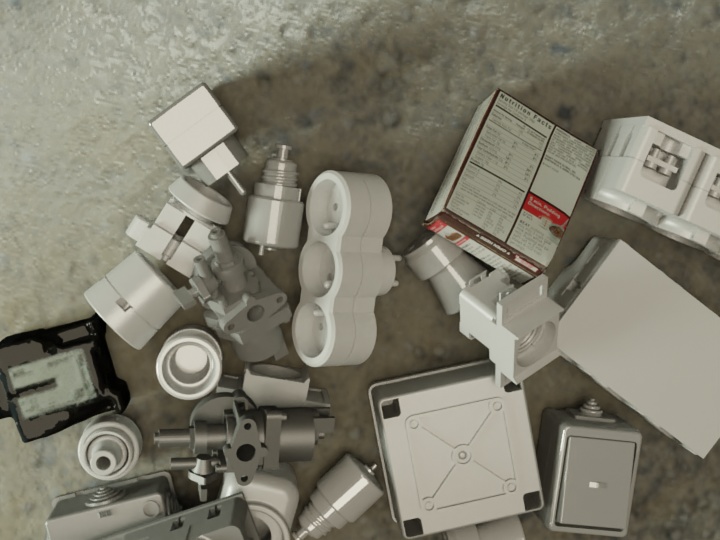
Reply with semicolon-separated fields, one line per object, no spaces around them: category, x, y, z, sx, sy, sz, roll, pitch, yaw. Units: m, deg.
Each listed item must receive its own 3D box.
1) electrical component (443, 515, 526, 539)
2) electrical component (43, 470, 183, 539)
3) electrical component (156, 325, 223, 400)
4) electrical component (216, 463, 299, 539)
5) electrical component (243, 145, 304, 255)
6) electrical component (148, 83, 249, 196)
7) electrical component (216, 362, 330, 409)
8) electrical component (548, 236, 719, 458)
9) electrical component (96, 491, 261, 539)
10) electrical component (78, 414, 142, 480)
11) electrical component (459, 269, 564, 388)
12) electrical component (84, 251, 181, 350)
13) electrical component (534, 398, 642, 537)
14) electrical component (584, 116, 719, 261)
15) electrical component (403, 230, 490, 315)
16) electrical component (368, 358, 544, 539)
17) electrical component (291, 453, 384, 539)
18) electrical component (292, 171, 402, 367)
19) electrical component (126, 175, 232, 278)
electrical component;0.094;0.206;0.805;0.055;0.045;0.045;-11;97;-5
electrical component;-0.171;0.201;0.771;0.100;0.048;0.099;-13;97;-4
electrical component;-0.119;0.064;0.759;0.045;0.055;0.045;-1;96;-6
electrical component;-0.080;0.187;0.775;0.054;0.059;0.095;15;94;-8
electrical component;-0.059;-0.049;0.762;0.040;0.040;0.078;8;94;-7
electrical component;-0.102;-0.083;0.740;0.047;0.066;0.076;-37;99;-2
electrical component;-0.065;0.100;0.777;0.081;0.042;0.063;10;99;-7
electrical component;0.211;0.054;0.794;0.150;0.062;0.089;37;91;-9
electrical component;-0.150;0.235;0.716;0.186;0.060;0.105;-19;101;1
electrical component;-0.177;0.127;0.756;0.043;0.062;0.043;-1;96;-6
electrical component;0.101;0.036;0.738;0.042;0.064;0.081;-30;138;-25
electrical component;-0.156;0.020;0.752;0.047;0.055;0.055;-44;99;-4
electrical component;0.169;0.144;0.799;0.062;0.061;0.096;7;95;-7
electrical component;0.243;-0.050;0.772;0.150;0.089;0.061;23;93;-9
electrical component;0.064;-0.002;0.779;0.045;0.045;0.055;-40;98;-1
electrical component;0.070;0.128;0.788;0.109;0.056;0.108;-11;97;-5
electrical component;-0.018;0.170;0.790;0.078;0.040;0.040;-43;99;-1
electrical component;0.000;0.000;0.769;0.074;0.052;0.138;1;100;-38
electrical component;-0.121;-0.032;0.755;0.066;0.048;0.055;32;99;-9
